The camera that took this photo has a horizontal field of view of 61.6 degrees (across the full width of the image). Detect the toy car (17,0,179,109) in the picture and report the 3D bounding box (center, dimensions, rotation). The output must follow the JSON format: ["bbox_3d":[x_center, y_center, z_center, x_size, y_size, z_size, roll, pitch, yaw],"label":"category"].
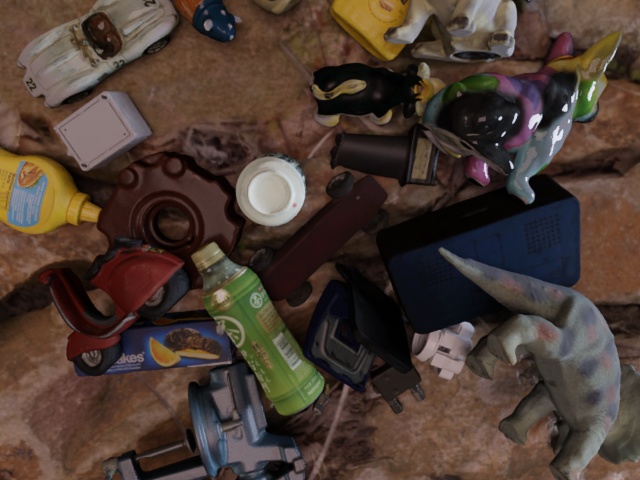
[{"bbox_3d":[-0.260,-0.229,0.628,0.202,0.056,0.073,-30,100,4],"label":"toy car"}]

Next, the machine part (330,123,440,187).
[{"bbox_3d":[0.082,-0.107,0.669,0.139,0.039,0.084,3,109,-4],"label":"machine part"}]

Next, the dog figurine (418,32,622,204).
[{"bbox_3d":[0.238,-0.166,0.612,0.191,0.109,0.219,37,88,-31],"label":"dog figurine"}]

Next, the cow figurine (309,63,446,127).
[{"bbox_3d":[0.072,-0.174,0.625,0.167,0.098,0.068,-3,94,-1],"label":"cow figurine"}]

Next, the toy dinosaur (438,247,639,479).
[{"bbox_3d":[0.289,0.139,0.639,0.192,0.131,0.404,-33,111,-20],"label":"toy dinosaur"}]

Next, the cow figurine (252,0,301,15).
[{"bbox_3d":[-0.011,-0.342,0.599,0.127,0.085,0.195,37,96,-2],"label":"cow figurine"}]

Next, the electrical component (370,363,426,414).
[{"bbox_3d":[0.101,0.188,0.731,0.063,0.021,0.094,-31,100,5],"label":"electrical component"}]

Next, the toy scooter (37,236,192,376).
[{"bbox_3d":[-0.247,0.059,0.622,0.184,0.075,0.135,-42,92,8],"label":"toy scooter"}]

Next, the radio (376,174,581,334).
[{"bbox_3d":[0.197,0.021,0.662,0.230,0.073,0.131,-19,119,3],"label":"radio"}]

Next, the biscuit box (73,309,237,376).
[{"bbox_3d":[-0.211,0.131,0.694,0.203,0.063,0.059,-6,100,0],"label":"biscuit box"}]

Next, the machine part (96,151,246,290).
[{"bbox_3d":[-0.184,-0.019,0.670,0.179,0.056,0.179,0,102,-1],"label":"machine part"}]

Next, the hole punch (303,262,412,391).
[{"bbox_3d":[0.045,0.113,0.666,0.142,0.116,0.092,37,123,-26],"label":"hole punch"}]

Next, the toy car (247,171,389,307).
[{"bbox_3d":[-0.001,-0.002,0.678,0.202,0.053,0.089,-45,114,6],"label":"toy car"}]

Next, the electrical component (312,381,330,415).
[{"bbox_3d":[-0.032,0.189,0.717,0.078,0.045,0.102,-33,99,4],"label":"electrical component"}]

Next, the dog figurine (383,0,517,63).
[{"bbox_3d":[0.152,-0.294,0.560,0.121,0.172,0.190,9,97,31],"label":"dog figurine"}]

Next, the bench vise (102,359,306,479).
[{"bbox_3d":[-0.147,0.277,0.685,0.241,0.129,0.223,-14,96,-9],"label":"bench vise"}]

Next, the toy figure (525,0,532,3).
[{"bbox_3d":[0.263,-0.332,0.603,0.180,0.089,0.082,-30,108,2],"label":"toy figure"}]

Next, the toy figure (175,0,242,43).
[{"bbox_3d":[-0.145,-0.294,0.616,0.064,0.058,0.154,-28,97,-19],"label":"toy figure"}]
